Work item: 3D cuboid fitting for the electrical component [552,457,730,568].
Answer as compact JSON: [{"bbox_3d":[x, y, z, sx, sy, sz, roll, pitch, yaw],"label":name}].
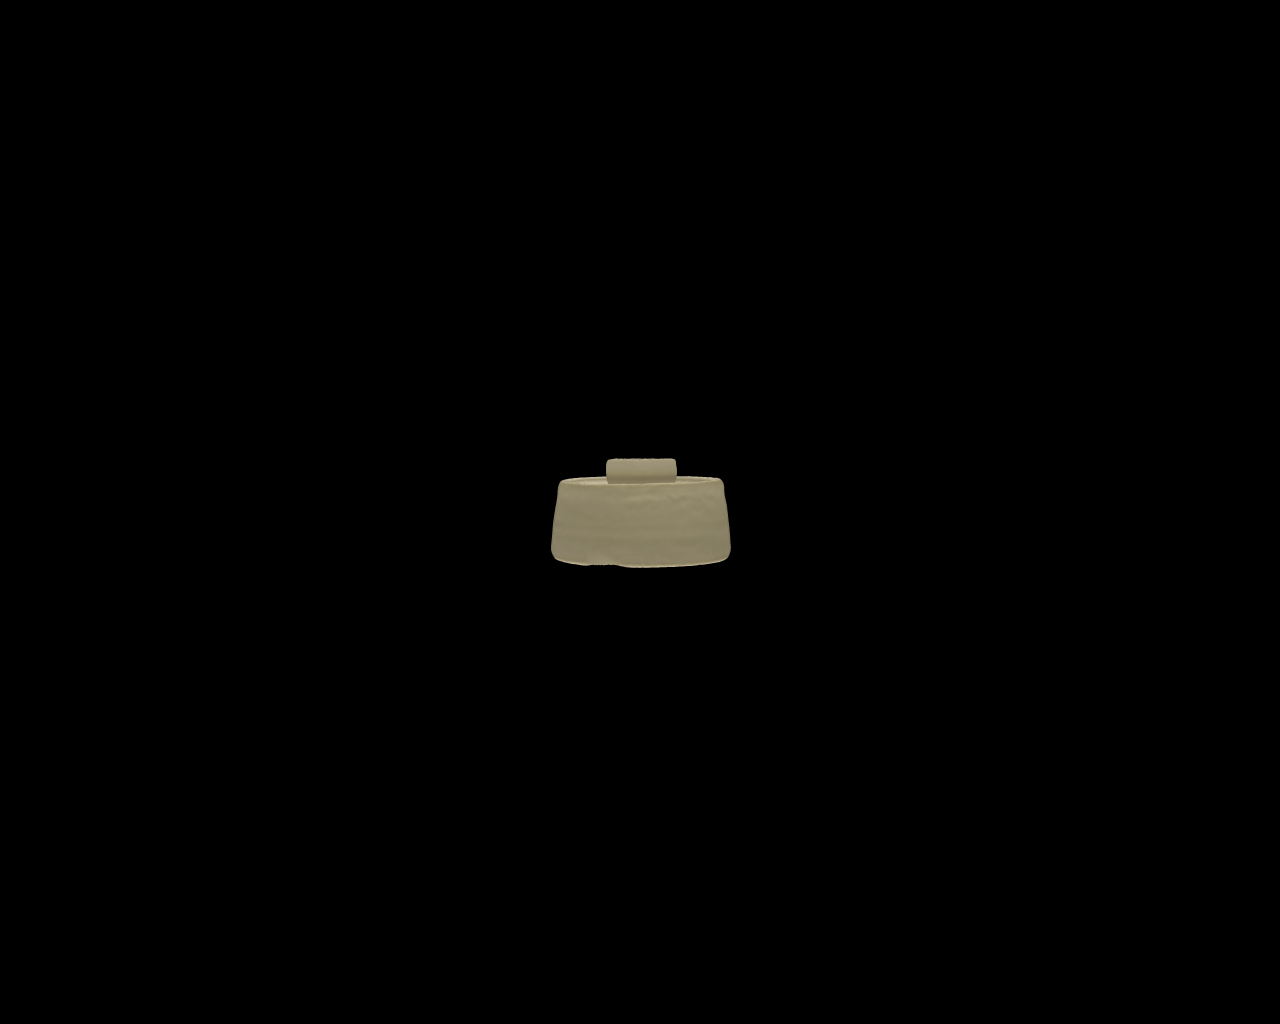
[{"bbox_3d":[0.001,-0.003,0.650,0.108,0.060,0.108,0,4,0],"label":"electrical component"}]
